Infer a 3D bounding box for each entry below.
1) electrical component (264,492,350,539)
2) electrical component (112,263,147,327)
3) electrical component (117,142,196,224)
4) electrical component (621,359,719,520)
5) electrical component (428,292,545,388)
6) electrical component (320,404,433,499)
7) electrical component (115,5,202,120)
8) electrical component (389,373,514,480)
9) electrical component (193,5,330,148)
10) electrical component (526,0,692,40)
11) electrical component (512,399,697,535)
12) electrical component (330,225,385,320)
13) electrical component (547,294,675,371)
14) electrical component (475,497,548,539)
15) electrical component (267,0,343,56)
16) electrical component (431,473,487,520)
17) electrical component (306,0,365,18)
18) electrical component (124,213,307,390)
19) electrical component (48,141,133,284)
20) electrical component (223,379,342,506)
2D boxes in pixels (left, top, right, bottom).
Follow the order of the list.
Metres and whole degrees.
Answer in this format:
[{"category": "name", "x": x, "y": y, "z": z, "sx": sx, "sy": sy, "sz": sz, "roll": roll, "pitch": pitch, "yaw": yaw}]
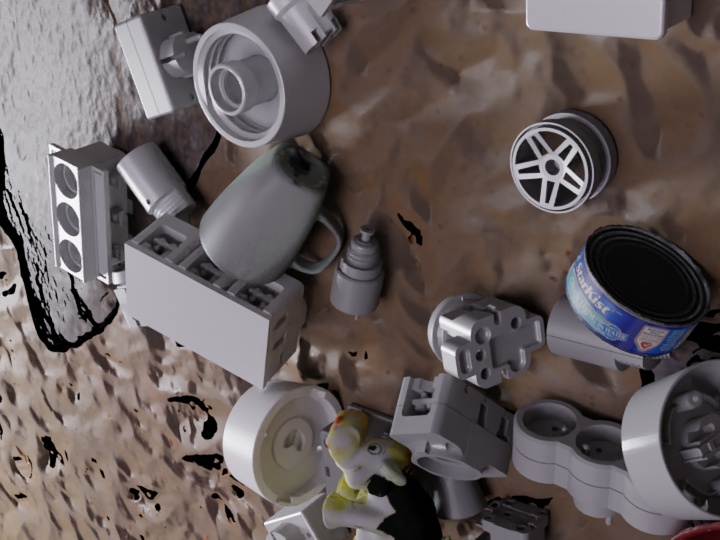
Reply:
[{"category": "electrical component", "x": -0.063, "y": 0.254, "z": 1.019, "sx": 0.066, "sy": 0.077, "sz": 0.047, "roll": -28, "pitch": 91, "yaw": 46}, {"category": "electrical component", "x": -0.204, "y": 0.018, "z": 1.037, "sx": 0.078, "sy": 0.058, "sz": 0.057, "roll": -8, "pitch": 109, "yaw": 43}, {"category": "electrical component", "x": -0.180, "y": -0.071, "z": 0.979, "sx": 0.081, "sy": 0.043, "sz": 0.043, "roll": 53, "pitch": 135, "yaw": 7}, {"category": "electrical component", "x": 0.218, "y": 0.110, "z": 0.684, "sx": 0.064, "sy": 0.099, "sz": 0.099, "roll": -28, "pitch": 92, "yaw": 52}, {"category": "electrical component", "x": 0.086, "y": 0.049, "z": 0.786, "sx": 0.057, "sy": 0.078, "sz": 0.058, "roll": 24, "pitch": 128, "yaw": 58}, {"category": "electrical component", "x": 0.014, "y": 0.174, "z": 0.929, "sx": 0.100, "sy": 0.048, "sz": 0.099, "roll": 14, "pitch": 120, "yaw": 36}, {"category": "electrical component", "x": -0.152, "y": -0.177, "z": 0.897, "sx": 0.076, "sy": 0.047, "sz": 0.083, "roll": -7, "pitch": 106, "yaw": 43}, {"category": "electrical component", "x": 0.071, "y": 0.123, "z": 0.814, "sx": 0.050, "sy": 0.055, "sz": 0.089, "roll": -11, "pitch": 144, "yaw": 44}, {"category": "electrical component", "x": -0.084, "y": -0.148, "z": 0.842, "sx": 0.108, "sy": 0.060, "sz": 0.108, "roll": 20, "pitch": 123, "yaw": 34}, {"category": "electrical component", "x": 0.147, "y": -0.185, "z": 0.626, "sx": 0.100, "sy": 0.048, "sz": 0.099, "roll": 15, "pitch": 120, "yaw": 36}, {"category": "electrical component", "x": 0.173, "y": 0.152, "z": 0.774, "sx": 0.138, "sy": 0.052, "sz": 0.073, "roll": 21, "pitch": 129, "yaw": 33}, {"category": "electrical component", "x": 0.000, "y": 0.000, "z": 0.858, "sx": 0.040, "sy": 0.040, "sz": 0.078, "roll": 30, "pitch": 128, "yaw": 27}, {"category": "electrical component", "x": 0.172, "y": 0.045, "z": 0.726, "sx": 0.081, "sy": 0.043, "sz": 0.043, "roll": 14, "pitch": 120, "yaw": 37}, {"category": "electrical component", "x": 0.125, "y": 0.220, "z": 0.859, "sx": 0.081, "sy": 0.042, "sz": 0.063, "roll": 12, "pitch": 117, "yaw": 37}, {"category": "electrical component", "x": -0.040, "y": -0.188, "z": 0.798, "sx": 0.046, "sy": 0.040, "sz": 0.040, "roll": 54, "pitch": 136, "yaw": -2}, {"category": "electrical component", "x": 0.075, "y": 0.165, "z": 0.876, "sx": 0.044, "sy": 0.044, "sz": 0.065, "roll": -4, "pitch": 104, "yaw": 43}, {"category": "electrical component", "x": -0.039, "y": -0.283, "z": 0.733, "sx": 0.186, "sy": 0.060, "sz": 0.105, "roll": 52, "pitch": 135, "yaw": 8}, {"category": "electrical component", "x": -0.127, "y": 0.024, "z": 0.942, "sx": 0.150, "sy": 0.061, "sz": 0.089, "roll": 27, "pitch": 136, "yaw": 17}, {"category": "electrical component", "x": -0.260, "y": -0.058, "z": 1.043, "sx": 0.079, "sy": 0.063, "sz": 0.121, "roll": 26, "pitch": 126, "yaw": 30}, {"category": "electrical component", "x": -0.072, "y": 0.148, "z": 0.954, "sx": 0.060, "sy": 0.108, "sz": 0.108, "roll": 12, "pitch": 119, "yaw": 44}]
